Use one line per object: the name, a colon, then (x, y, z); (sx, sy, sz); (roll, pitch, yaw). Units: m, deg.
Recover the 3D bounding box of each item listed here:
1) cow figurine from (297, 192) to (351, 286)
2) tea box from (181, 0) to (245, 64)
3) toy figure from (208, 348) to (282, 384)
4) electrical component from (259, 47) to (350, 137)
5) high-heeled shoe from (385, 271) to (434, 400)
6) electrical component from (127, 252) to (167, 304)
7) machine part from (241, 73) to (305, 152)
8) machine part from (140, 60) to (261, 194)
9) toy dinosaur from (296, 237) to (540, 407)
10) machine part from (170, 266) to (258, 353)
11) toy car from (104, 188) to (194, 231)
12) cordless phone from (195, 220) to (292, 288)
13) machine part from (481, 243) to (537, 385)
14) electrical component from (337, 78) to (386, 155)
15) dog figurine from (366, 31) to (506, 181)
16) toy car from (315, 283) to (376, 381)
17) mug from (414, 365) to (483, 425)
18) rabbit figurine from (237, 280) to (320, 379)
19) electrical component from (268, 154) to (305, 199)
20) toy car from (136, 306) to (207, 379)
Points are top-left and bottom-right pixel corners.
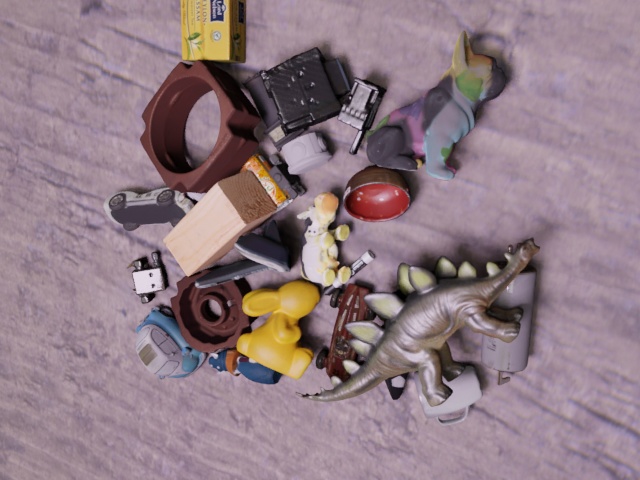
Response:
cow figurine: (-0.001, -0.004, 0.966); (0.098, 0.068, 0.167); (8, 105, 47)
tea box: (-0.188, -0.400, 0.946); (0.098, 0.068, 0.169); (5, 102, 19)
toy figure: (-0.152, 0.253, 1.083); (0.155, 0.058, 0.064); (9, 99, 22)
electrical component: (-0.021, -0.252, 0.905); (0.134, 0.058, 0.114); (-24, 96, 0)
high-heeled shoe: (0.175, 0.170, 0.957); (0.145, 0.086, 0.248); (-11, 116, -6)
electrical component: (-0.364, 0.080, 1.128); (0.078, 0.045, 0.102); (-16, 100, -7)
machine part: (-0.088, -0.234, 0.964); (0.084, 0.039, 0.139); (-34, 91, 31)
machine part: (-0.215, -0.198, 0.963); (0.201, 0.087, 0.201); (-45, 67, 21)
toy dinosaur: (0.151, 0.153, 0.857); (0.198, 0.105, 0.471); (46, 108, 10)
machine part: (-0.211, 0.137, 1.078); (0.180, 0.056, 0.179); (4, 102, 18)
toy car: (-0.338, -0.063, 1.070); (0.202, 0.056, 0.073); (-3, 136, 19)
cordless phone: (-0.146, 0.042, 0.964); (0.184, 0.146, 0.088); (-20, 83, -4)
machine part: (0.308, 0.124, 0.881); (0.079, 0.079, 0.243); (6, 104, 18)
electrical component: (0.063, -0.206, 0.898); (0.048, 0.075, 0.119); (28, 112, 11)
dog figurine: (0.179, -0.211, 0.841); (0.192, 0.108, 0.219); (16, 102, 18)
toy car: (0.049, 0.177, 0.992); (0.089, 0.053, 0.202); (19, 114, 18)
mug: (0.230, 0.271, 0.941); (0.107, 0.081, 0.109); (-19, 95, 13)
rabbit figurine: (-0.071, 0.148, 1.005); (0.162, 0.122, 0.173); (30, 88, -6)
electrical component: (-0.065, -0.115, 0.967); (0.021, 0.063, 0.094); (-38, 87, 22)
toy car: (-0.323, 0.221, 1.111); (0.109, 0.103, 0.161); (-43, 88, 21)
